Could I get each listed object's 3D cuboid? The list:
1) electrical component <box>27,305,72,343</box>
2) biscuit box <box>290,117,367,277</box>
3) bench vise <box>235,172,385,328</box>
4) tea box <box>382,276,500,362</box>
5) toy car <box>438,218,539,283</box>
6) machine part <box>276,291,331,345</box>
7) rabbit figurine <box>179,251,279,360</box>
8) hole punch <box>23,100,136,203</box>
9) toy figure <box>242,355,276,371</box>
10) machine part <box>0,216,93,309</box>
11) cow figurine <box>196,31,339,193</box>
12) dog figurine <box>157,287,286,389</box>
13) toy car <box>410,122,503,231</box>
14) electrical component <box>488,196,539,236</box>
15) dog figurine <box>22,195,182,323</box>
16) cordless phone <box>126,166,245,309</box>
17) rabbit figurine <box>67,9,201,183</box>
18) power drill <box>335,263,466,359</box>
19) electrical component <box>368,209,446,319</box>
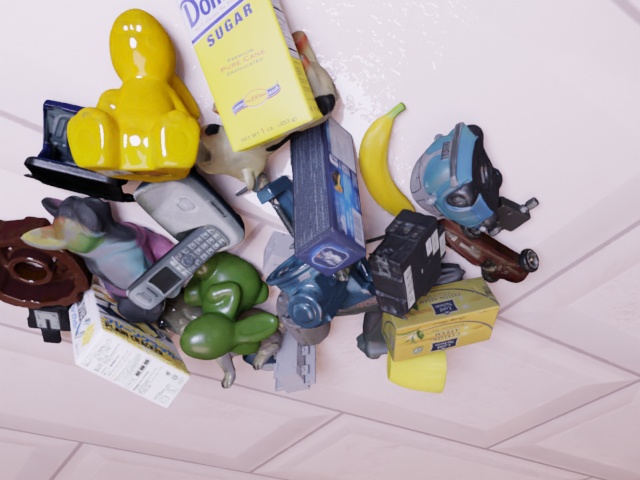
[{"bbox_3d":[-0.469,0.132,0.944,0.075,0.048,0.119,6,138,-9],"label":"electrical component"},{"bbox_3d":[0.006,-0.058,0.633,0.063,0.203,0.059,-33,132,31],"label":"biscuit box"},{"bbox_3d":[-0.009,0.002,0.749,0.129,0.224,0.240,-26,102,43],"label":"bench vise"},{"bbox_3d":[0.189,0.127,0.859,0.170,0.068,0.098,-13,136,-7],"label":"tea box"},{"bbox_3d":[0.250,0.019,0.831,0.202,0.053,0.089,26,153,-29],"label":"toy car"},{"bbox_3d":[-0.025,0.125,0.893,0.079,0.079,0.243,-6,160,4],"label":"machine part"},{"bbox_3d":[-0.153,0.121,0.837,0.159,0.170,0.121,29,133,-13],"label":"rabbit figurine"},{"bbox_3d":[-0.293,-0.106,0.671,0.142,0.092,0.116,10,166,-17],"label":"hole punch"},{"bbox_3d":[-0.078,0.237,1.075,0.154,0.057,0.064,19,173,-24],"label":"toy figure"},{"bbox_3d":[-0.444,0.036,0.833,0.179,0.056,0.179,-2,137,-2],"label":"machine part"},{"bbox_3d":[-0.067,-0.138,0.636,0.195,0.085,0.127,-27,132,19],"label":"cow figurine"},{"bbox_3d":[-0.172,0.138,0.940,0.172,0.121,0.190,-39,115,-8],"label":"dog figurine"},{"bbox_3d":[0.174,-0.076,0.710,0.103,0.109,0.161,-1,156,34],"label":"toy car"},{"bbox_3d":[0.275,-0.039,0.800,0.063,0.021,0.094,22,140,-24],"label":"electrical component"},{"bbox_3d":[-0.316,0.024,0.791,0.219,0.108,0.191,26,134,-22],"label":"dog figurine"},{"bbox_3d":[-0.205,-0.004,0.710,0.184,0.089,0.146,-45,133,-7],"label":"cordless phone"},{"bbox_3d":[-0.180,-0.151,0.576,0.122,0.173,0.162,-5,-177,4],"label":"rabbit figurine"},{"bbox_3d":[0.133,0.125,0.940,0.232,0.086,0.207,-7,142,3],"label":"power drill"},{"bbox_3d":[0.127,0.026,0.755,0.058,0.134,0.114,19,139,32],"label":"electrical component"}]
